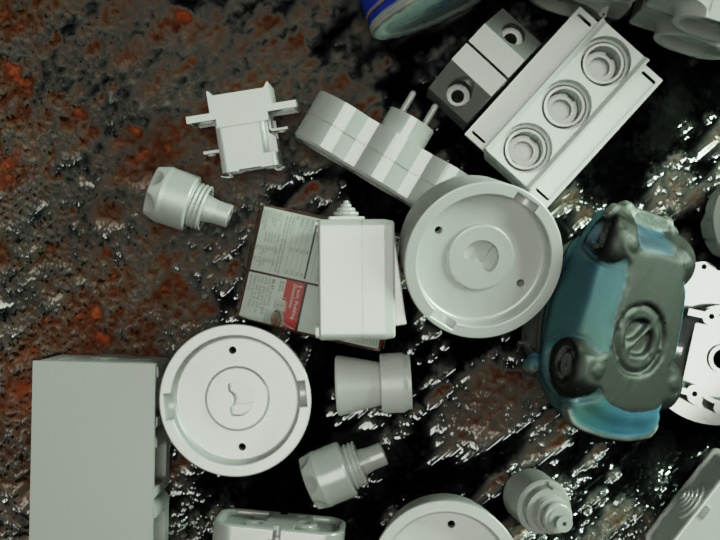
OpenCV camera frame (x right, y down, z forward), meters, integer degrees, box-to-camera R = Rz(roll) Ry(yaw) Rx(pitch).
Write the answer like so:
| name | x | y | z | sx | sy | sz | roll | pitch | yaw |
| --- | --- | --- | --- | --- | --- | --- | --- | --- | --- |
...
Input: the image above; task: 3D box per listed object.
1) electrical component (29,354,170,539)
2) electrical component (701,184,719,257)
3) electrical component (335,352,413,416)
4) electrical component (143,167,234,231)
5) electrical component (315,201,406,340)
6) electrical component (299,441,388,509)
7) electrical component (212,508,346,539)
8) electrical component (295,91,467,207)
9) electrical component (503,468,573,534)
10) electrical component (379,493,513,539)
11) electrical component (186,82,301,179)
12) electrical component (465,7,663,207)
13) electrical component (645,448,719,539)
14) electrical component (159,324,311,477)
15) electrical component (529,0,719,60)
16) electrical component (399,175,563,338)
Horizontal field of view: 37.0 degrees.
| name | x | y | z | sx | sy | sz | roll | pitch | yaw |
| --- | --- | --- | --- | --- | --- | --- | --- | --- | --- |
| electrical component | -0.189 | 0.139 | 0.790 | 0.089 | 0.062 | 0.150 | 1 | 90 | 2 |
| electrical component | 0.291 | -0.036 | 0.779 | 0.080 | 0.051 | 0.080 | 0 | 90 | 2 |
| electrical component | 0.010 | 0.084 | 0.792 | 0.055 | 0.045 | 0.045 | -3 | 90 | 1 |
| electrical component | -0.126 | -0.049 | 0.797 | 0.062 | 0.043 | 0.043 | 18 | 91 | 1 |
| electrical component | 0.000 | 0.000 | 0.745 | 0.061 | 0.062 | 0.096 | 0 | 89 | -1 |
| electrical component | -0.011 | 0.147 | 0.794 | 0.062 | 0.043 | 0.043 | -22 | 89 | 0 |
| electrical component | -0.061 | 0.213 | 0.790 | 0.095 | 0.054 | 0.059 | 5 | 90 | 2 |
| electrical component | 0.029 | -0.095 | 0.787 | 0.138 | 0.052 | 0.073 | 31 | 91 | 2 |
| electrical component | 0.132 | 0.170 | 0.775 | 0.040 | 0.078 | 0.040 | -1 | 96 | -12 |
| electrical component | 0.061 | 0.215 | 0.783 | 0.108 | 0.060 | 0.108 | 0 | 90 | 2 |
| electrical component | -0.083 | -0.102 | 0.797 | 0.081 | 0.042 | 0.063 | -9 | 93 | 3 |
| electrical component | 0.145 | -0.115 | 0.778 | 0.079 | 0.063 | 0.121 | 42 | 91 | 1 |
| electrical component | 0.273 | 0.193 | 0.781 | 0.100 | 0.048 | 0.099 | 37 | 92 | 1 |
| electrical component | -0.087 | 0.092 | 0.787 | 0.108 | 0.060 | 0.108 | 0 | 90 | 2 |
| electrical component | 0.202 | -0.205 | 0.754 | 0.186 | 0.105 | 0.060 | 18 | 91 | 2 |
| electrical component | 0.078 | -0.014 | 0.741 | 0.108 | 0.060 | 0.108 | -2 | 106 | -8 |
